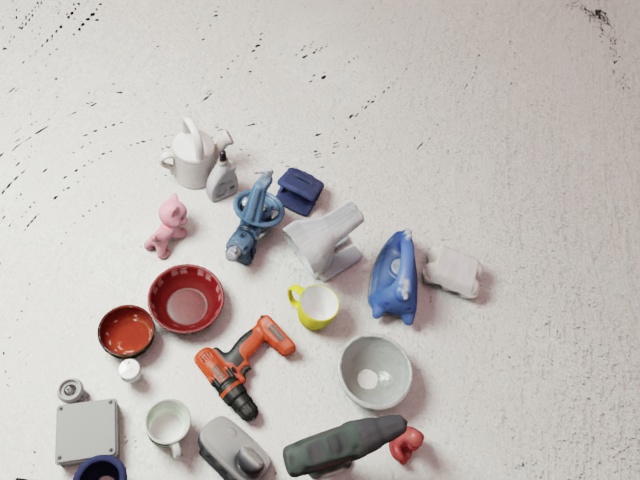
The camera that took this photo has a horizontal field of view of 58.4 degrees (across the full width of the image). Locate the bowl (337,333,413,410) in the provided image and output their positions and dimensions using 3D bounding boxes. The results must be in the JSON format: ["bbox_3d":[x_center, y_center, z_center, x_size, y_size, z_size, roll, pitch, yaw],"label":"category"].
[{"bbox_3d":[0.111,0.291,1.241,0.167,0.074,0.167,5,61,-9],"label":"bowl"}]

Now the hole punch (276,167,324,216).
[{"bbox_3d":[-0.050,-0.133,1.425,0.108,0.091,0.101,26,60,3],"label":"hole punch"}]

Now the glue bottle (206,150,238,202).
[{"bbox_3d":[-0.229,-0.157,1.352,0.078,0.173,0.037,-25,70,-23],"label":"glue bottle"}]

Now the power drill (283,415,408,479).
[{"bbox_3d":[0.037,0.395,1.091,0.230,0.208,0.075,-13,65,-18],"label":"power drill"}]

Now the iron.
[{"bbox_3d":[0.190,0.060,1.343,0.118,0.141,0.258,12,60,-5],"label":"iron"}]

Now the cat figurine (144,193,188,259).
[{"bbox_3d":[-0.344,-0.037,1.295,0.067,0.117,0.128,28,60,4],"label":"cat figurine"}]

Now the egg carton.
[{"bbox_3d":[0.326,0.079,1.404,0.150,0.069,0.107,21,60,0],"label":"egg carton"}]

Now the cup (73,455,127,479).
[{"bbox_3d":[-0.384,0.452,1.036,0.092,0.095,0.117,-37,75,-26],"label":"cup"}]

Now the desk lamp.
[{"bbox_3d":[0.012,0.005,1.293,0.204,0.213,0.118,-30,72,-24],"label":"desk lamp"}]

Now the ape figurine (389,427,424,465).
[{"bbox_3d":[0.183,0.415,1.179,0.078,0.092,0.076,-12,65,-18],"label":"ape figurine"}]

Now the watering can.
[{"bbox_3d":[-0.293,-0.218,1.359,0.101,0.194,0.173,42,62,12],"label":"watering can"}]

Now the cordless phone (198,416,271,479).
[{"bbox_3d":[-0.158,0.388,1.067,0.147,0.185,0.094,37,61,9],"label":"cordless phone"}]

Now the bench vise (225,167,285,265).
[{"bbox_3d":[-0.140,-0.050,1.286,0.121,0.219,0.207,9,61,-7],"label":"bench vise"}]
